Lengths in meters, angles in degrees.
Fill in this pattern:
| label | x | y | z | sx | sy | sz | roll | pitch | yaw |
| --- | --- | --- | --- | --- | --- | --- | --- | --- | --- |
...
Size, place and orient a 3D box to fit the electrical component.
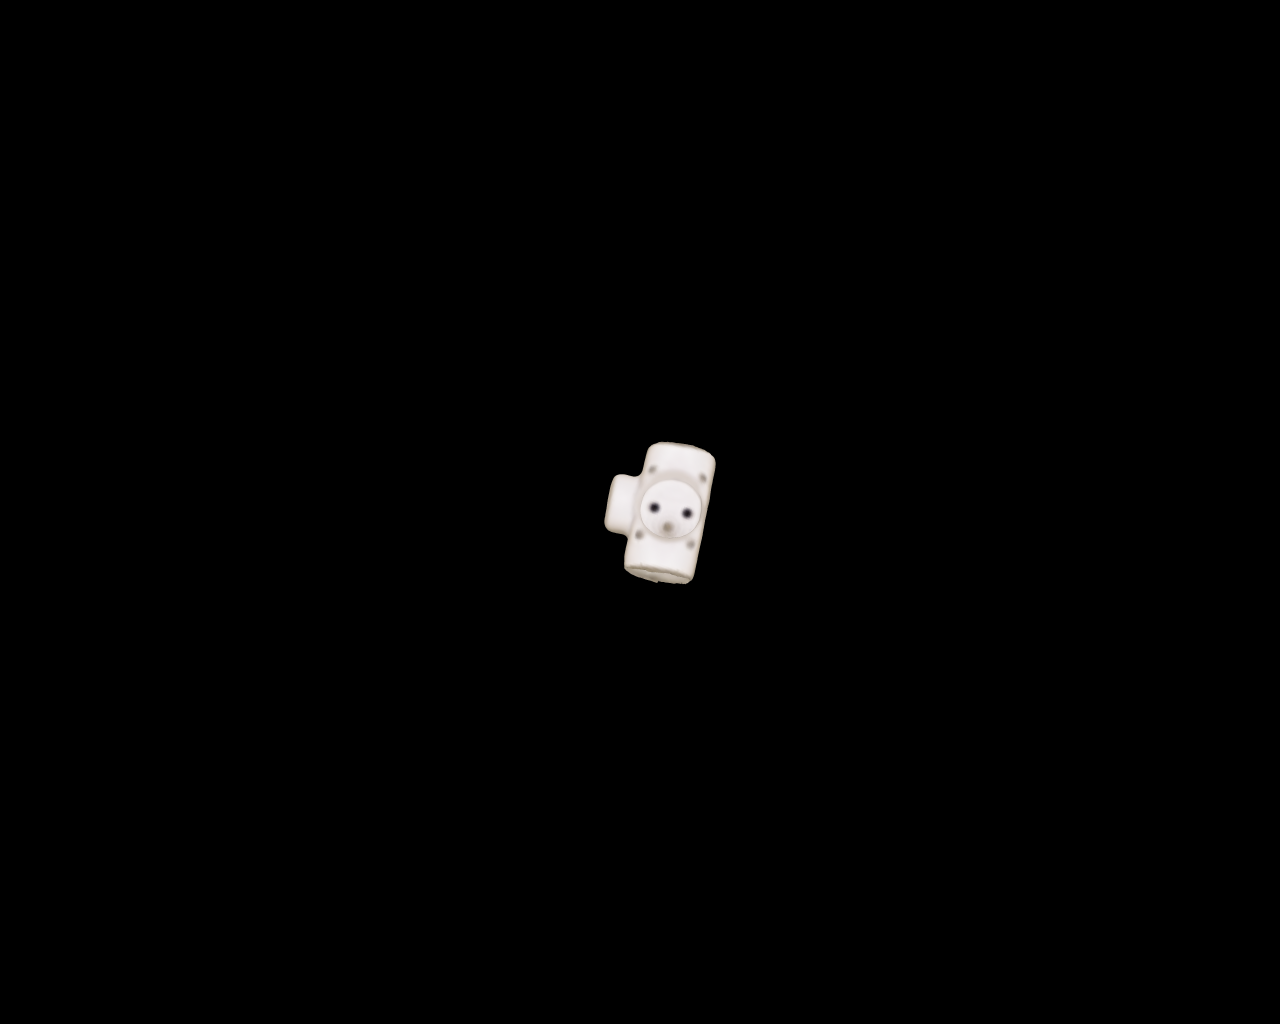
| label | x | y | z | sx | sy | sz | roll | pitch | yaw |
| --- | --- | --- | --- | --- | --- | --- | --- | --- | --- |
| electrical component | 0.001 | -0.003 | 0.650 | 0.079 | 0.077 | 0.044 | 11 | -11 | 2 |
